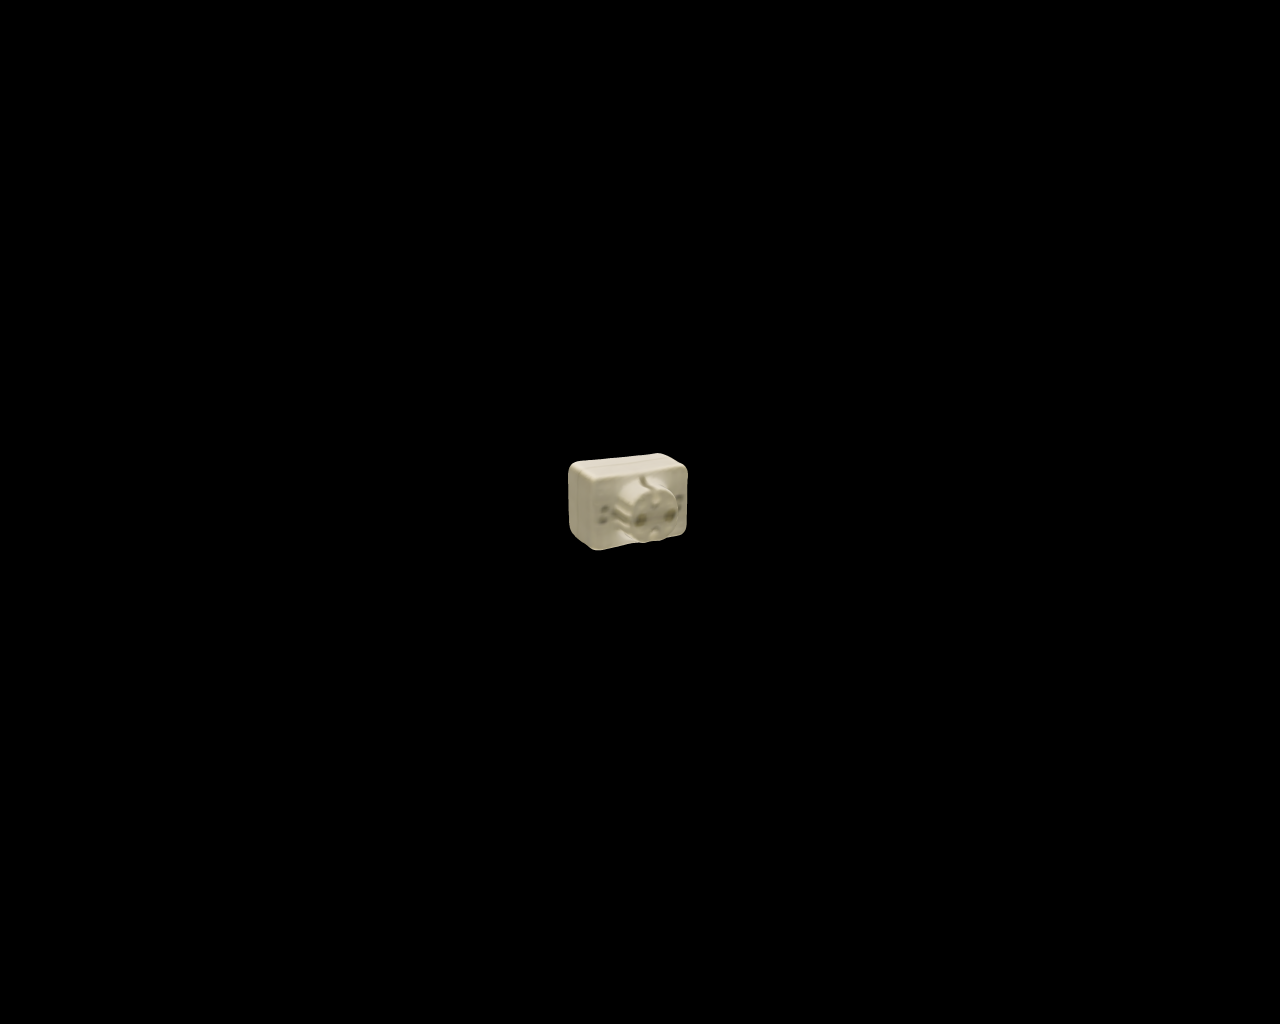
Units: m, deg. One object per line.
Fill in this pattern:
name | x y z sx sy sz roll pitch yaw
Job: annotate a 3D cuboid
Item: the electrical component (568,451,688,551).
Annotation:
electrical component | 0.001 -0.003 0.650 0.066 0.047 0.077 -8 20 -24
